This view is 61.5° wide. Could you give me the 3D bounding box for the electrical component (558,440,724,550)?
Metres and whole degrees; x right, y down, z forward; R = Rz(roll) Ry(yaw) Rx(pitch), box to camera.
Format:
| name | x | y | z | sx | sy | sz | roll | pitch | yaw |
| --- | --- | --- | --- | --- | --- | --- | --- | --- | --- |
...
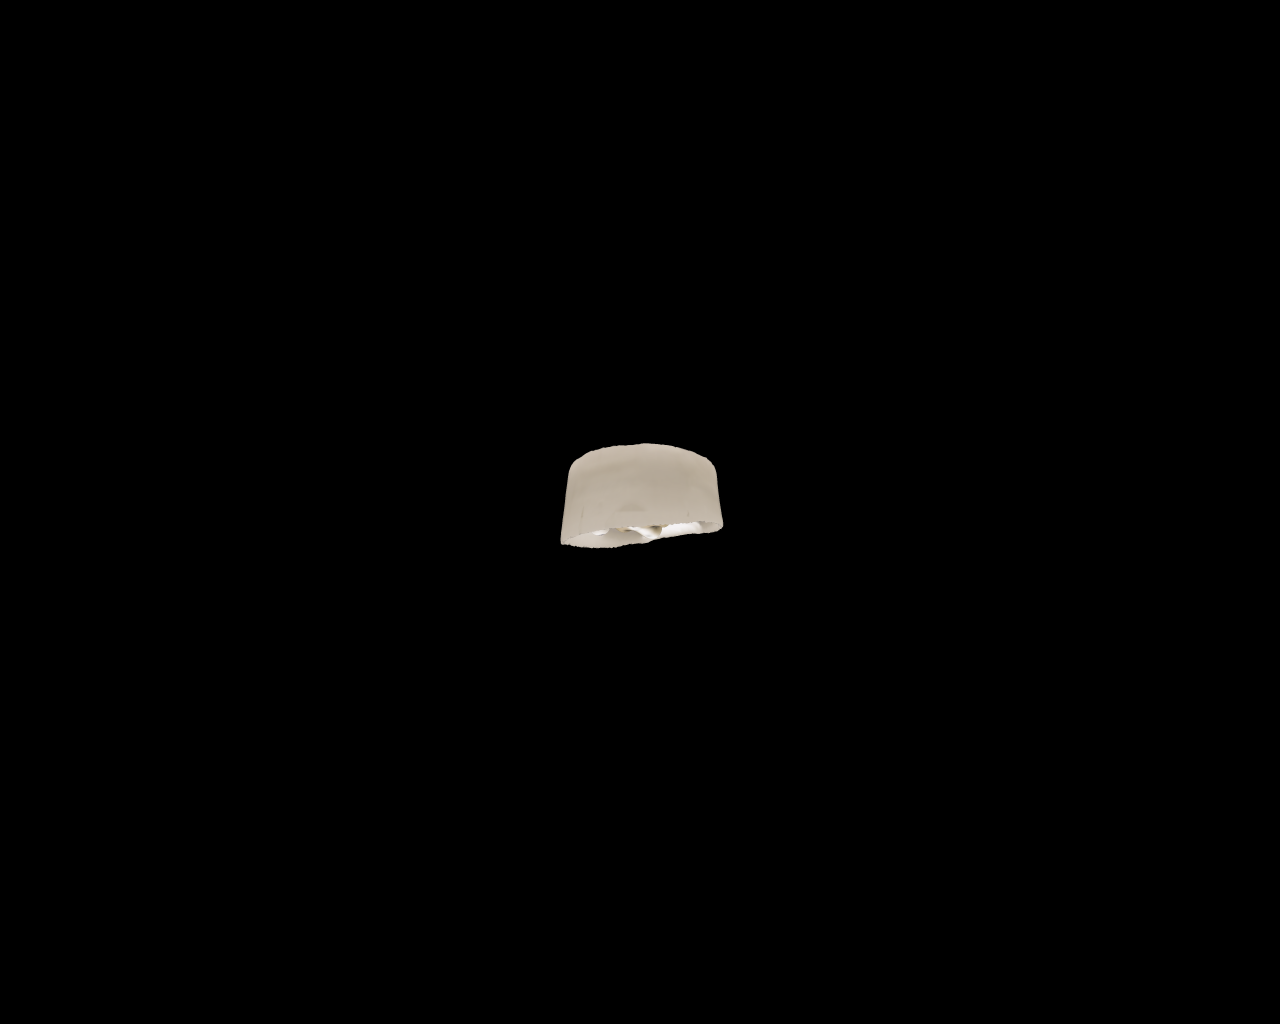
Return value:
| name | x | y | z | sx | sy | sz | roll | pitch | yaw |
| --- | --- | --- | --- | --- | --- | --- | --- | --- | --- |
| electrical component | 0.001 | -0.003 | 0.650 | 0.099 | 0.064 | 0.099 | 0 | -19 | 0 |
